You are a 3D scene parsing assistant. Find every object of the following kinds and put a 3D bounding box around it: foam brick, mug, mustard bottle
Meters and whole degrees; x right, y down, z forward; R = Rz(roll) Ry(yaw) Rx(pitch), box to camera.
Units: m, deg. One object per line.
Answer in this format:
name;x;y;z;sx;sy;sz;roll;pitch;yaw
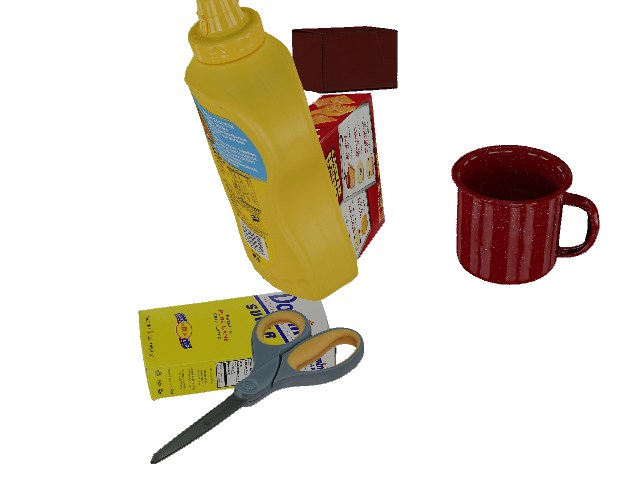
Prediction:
foam brick;0.021;-0.156;0.917;0.078;0.051;0.053;-8;18;-28
mug;0.161;-0.017;0.845;0.117;0.081;0.093;9;35;18
mustard bottle;-0.035;-0.059;0.619;0.058;0.191;0.096;-31;40;-16

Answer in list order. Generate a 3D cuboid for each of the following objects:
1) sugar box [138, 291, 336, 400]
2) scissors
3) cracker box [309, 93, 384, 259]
sugar box;-0.080;0.095;1.010;0.176;0.048;0.093;-10;35;-9
scissors;-0.058;0.100;0.793;0.201;0.016;0.096;-19;37;-31
cracker box;0.007;-0.059;1.184;0.072;0.164;0.213;0;21;19
